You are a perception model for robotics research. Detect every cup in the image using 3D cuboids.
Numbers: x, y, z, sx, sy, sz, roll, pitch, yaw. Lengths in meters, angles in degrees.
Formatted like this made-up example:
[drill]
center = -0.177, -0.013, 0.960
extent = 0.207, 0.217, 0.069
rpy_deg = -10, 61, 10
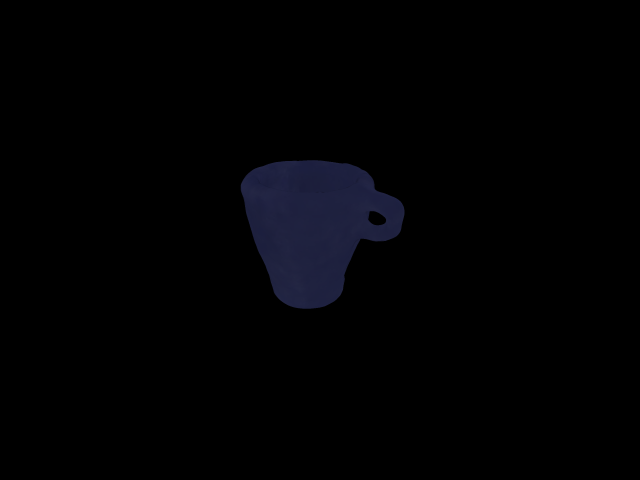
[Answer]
[cup]
center = 0.004, 0.001, 0.400
extent = 0.117, 0.095, 0.092
rpy_deg = 14, 27, 29
